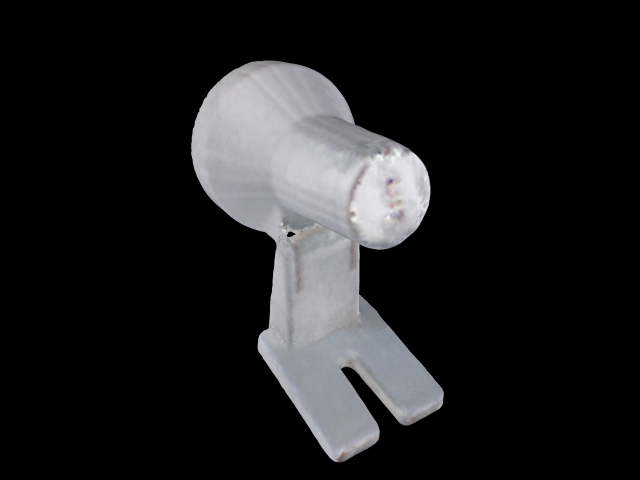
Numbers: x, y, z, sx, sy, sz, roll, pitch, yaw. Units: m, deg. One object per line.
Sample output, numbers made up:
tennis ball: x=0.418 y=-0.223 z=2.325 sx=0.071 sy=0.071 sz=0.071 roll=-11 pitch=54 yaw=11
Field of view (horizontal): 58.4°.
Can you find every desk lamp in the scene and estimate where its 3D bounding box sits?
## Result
desk lamp: x=0.004 y=0.001 z=0.400 sx=0.118 sy=0.214 sz=0.202 roll=-22 pitch=45 yaw=-23
